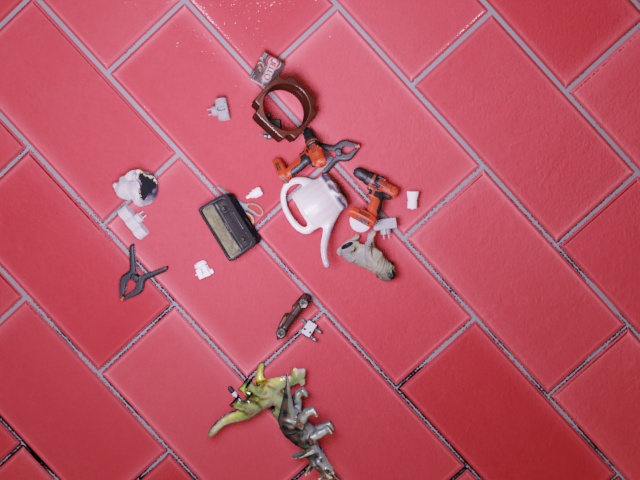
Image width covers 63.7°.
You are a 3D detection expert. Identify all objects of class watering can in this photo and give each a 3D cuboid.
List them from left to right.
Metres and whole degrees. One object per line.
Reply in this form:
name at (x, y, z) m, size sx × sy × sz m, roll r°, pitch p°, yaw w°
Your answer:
watering can at (0.006, -0.094, 1.861) m, size 0.224 × 0.103 × 0.350 m, roll -34°, pitch 81°, yaw 3°

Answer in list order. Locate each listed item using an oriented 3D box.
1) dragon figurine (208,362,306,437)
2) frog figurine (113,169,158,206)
dragon figurine at (-0.202, 0.615, 1.903) m, size 0.242 × 0.123 × 0.410 m, roll 37°, pitch 92°, yaw -9°
frog figurine at (-0.677, -0.187, 1.896) m, size 0.158 × 0.124 × 0.136 m, roll -13°, pitch 104°, yaw 38°
